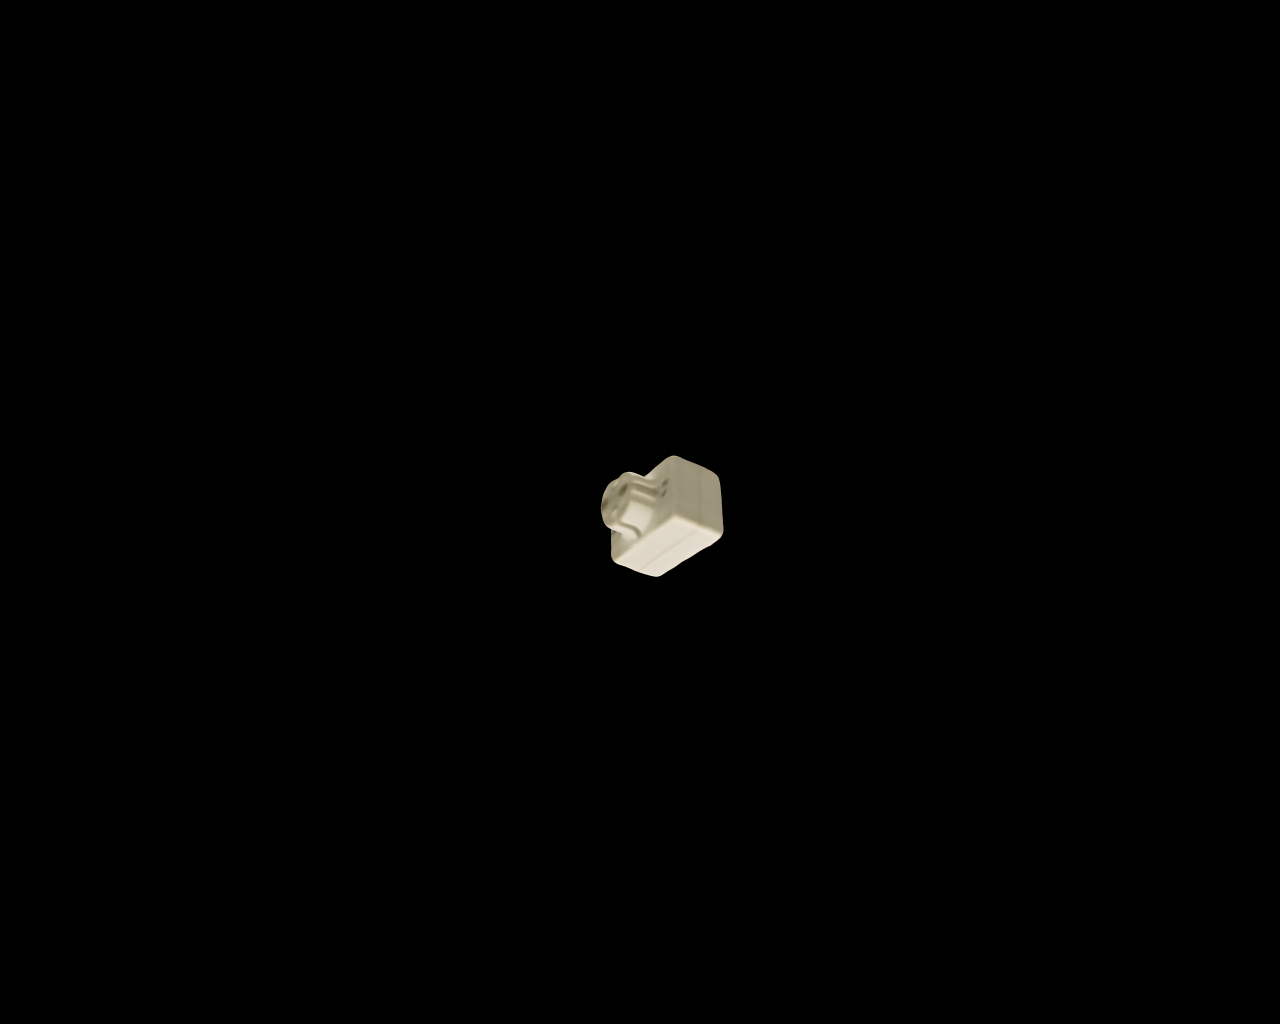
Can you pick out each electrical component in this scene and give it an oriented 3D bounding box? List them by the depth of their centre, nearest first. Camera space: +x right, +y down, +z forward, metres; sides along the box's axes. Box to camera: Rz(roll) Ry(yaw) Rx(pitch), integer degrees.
[{"bbox_3d":[0.001,-0.003,0.650,0.077,0.047,0.065,22,-39,-30],"label":"electrical component"}]
